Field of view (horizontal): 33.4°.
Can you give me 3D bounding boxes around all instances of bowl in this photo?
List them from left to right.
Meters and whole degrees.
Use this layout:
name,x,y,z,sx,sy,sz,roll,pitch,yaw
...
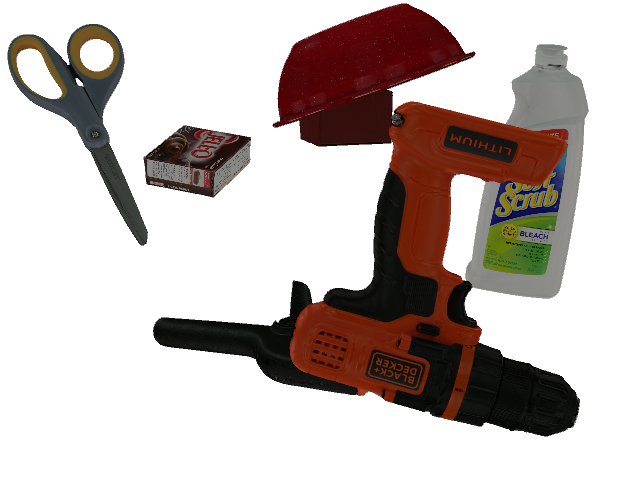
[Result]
name,x,y,z,sx,sy,sz,roll,pitch,yaw
bowl,0.031,-0.137,0.804,0.162,0.055,0.162,-20,7,2

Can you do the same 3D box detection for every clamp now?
name,x,y,z,sx,sy,sz,roll,pitch,yaw
clamp,-0.021,0.082,0.923,0.164,0.036,0.210,-19,24,-41

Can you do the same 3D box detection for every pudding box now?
name,x,y,z,sx,sy,sz,roll,pitch,yaw
pudding box,-0.143,-0.095,1.254,0.090,0.039,0.113,11,31,16

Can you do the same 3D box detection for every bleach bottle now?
name,x,y,z,sx,sy,sz,roll,pitch,yaw
bleach bottle,0.210,-0.071,1.076,0.103,0.251,0.068,9,20,15

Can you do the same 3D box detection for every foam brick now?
name,x,y,z,sx,sy,sz,roll,pitch,yaw
foam brick,0.024,-0.120,1.020,0.078,0.051,0.053,-4,16,-21

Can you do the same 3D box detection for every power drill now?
name,x,y,z,sx,sy,sz,roll,pitch,yaw
power drill,0.089,0.019,0.656,0.184,0.188,0.057,15,7,0

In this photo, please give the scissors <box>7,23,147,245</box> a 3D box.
name,x,y,z,sx,sy,sz,roll,pitch,yaw
scissors,-0.159,-0.093,0.810,0.096,0.202,0.016,-37,-17,-22
